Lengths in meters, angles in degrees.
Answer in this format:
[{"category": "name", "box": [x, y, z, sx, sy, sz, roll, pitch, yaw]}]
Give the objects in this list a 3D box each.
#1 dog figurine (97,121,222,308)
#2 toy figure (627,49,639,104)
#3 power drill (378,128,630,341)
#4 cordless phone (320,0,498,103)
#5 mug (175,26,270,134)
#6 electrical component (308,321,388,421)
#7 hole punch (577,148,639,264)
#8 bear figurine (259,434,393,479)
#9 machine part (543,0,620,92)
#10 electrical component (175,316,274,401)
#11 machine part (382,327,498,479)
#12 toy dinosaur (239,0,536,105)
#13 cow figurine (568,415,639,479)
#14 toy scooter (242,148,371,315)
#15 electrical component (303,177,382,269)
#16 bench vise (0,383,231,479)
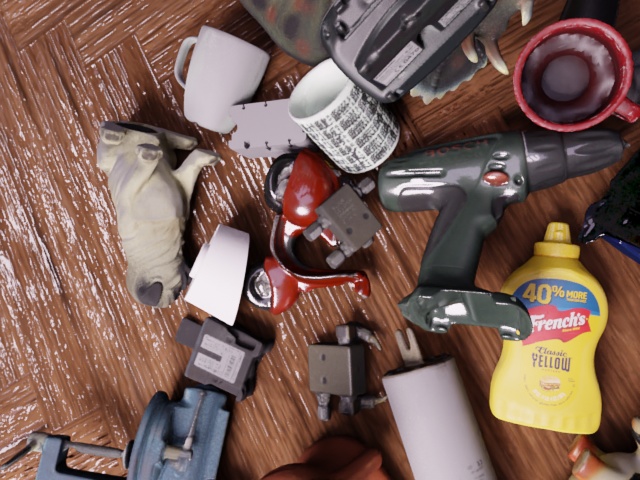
[{"category": "dog figurine", "box": [-0.211, -0.033, 0.635, 0.173, 0.121, 0.190, 38, 117, 48]}, {"category": "toy figure", "box": [0.368, -0.166, 0.475, 0.180, 0.089, 0.082, -11, 88, 12]}, {"category": "power drill", "box": [0.160, -0.017, 0.497, 0.232, 0.085, 0.207, 0, 63, 23]}, {"category": "cordless phone", "box": [0.049, -0.229, 0.470, 0.146, 0.088, 0.184, -42, 66, 26]}, {"category": "mug", "box": [-0.125, -0.185, 0.624, 0.110, 0.081, 0.107, 23, 100, 12]}, {"category": "electrical component", "box": [0.029, 0.139, 0.574, 0.078, 0.045, 0.102, -16, 77, 43]}, {"category": "hole punch", "box": [0.327, -0.024, 0.488, 0.142, 0.092, 0.116, -54, 47, 9]}, {"category": "bear figurine", "box": [0.007, 0.253, 0.490, 0.120, 0.195, 0.132, -31, 79, 9]}, {"category": "machine part", "box": [0.260, -0.209, 0.537, 0.084, 0.039, 0.138, 22, 95, 22]}, {"category": "electrical component", "box": [-0.119, 0.124, 0.614, 0.119, 0.047, 0.074, 25, 92, 15]}, {"category": "machine part", "box": [0.122, 0.202, 0.522, 0.079, 0.079, 0.243, -20, 79, 14]}, {"category": "toy dinosaur", "box": [0.027, -0.248, 0.572, 0.405, 0.131, 0.192, 6, 87, 23]}, {"category": "cow figurine", "box": [0.279, 0.232, 0.472, 0.127, 0.085, 0.195, 30, 97, 14]}, {"category": "toy scooter", "box": [-0.001, -0.002, 0.576, 0.135, 0.075, 0.183, 14, 91, 14]}, {"category": "electrical component", "box": [0.030, -0.020, 0.537, 0.094, 0.021, 0.063, -43, 95, -20]}, {"category": "bench vise", "box": [-0.200, 0.260, 0.578, 0.241, 0.129, 0.223, 10, 81, -1]}]
